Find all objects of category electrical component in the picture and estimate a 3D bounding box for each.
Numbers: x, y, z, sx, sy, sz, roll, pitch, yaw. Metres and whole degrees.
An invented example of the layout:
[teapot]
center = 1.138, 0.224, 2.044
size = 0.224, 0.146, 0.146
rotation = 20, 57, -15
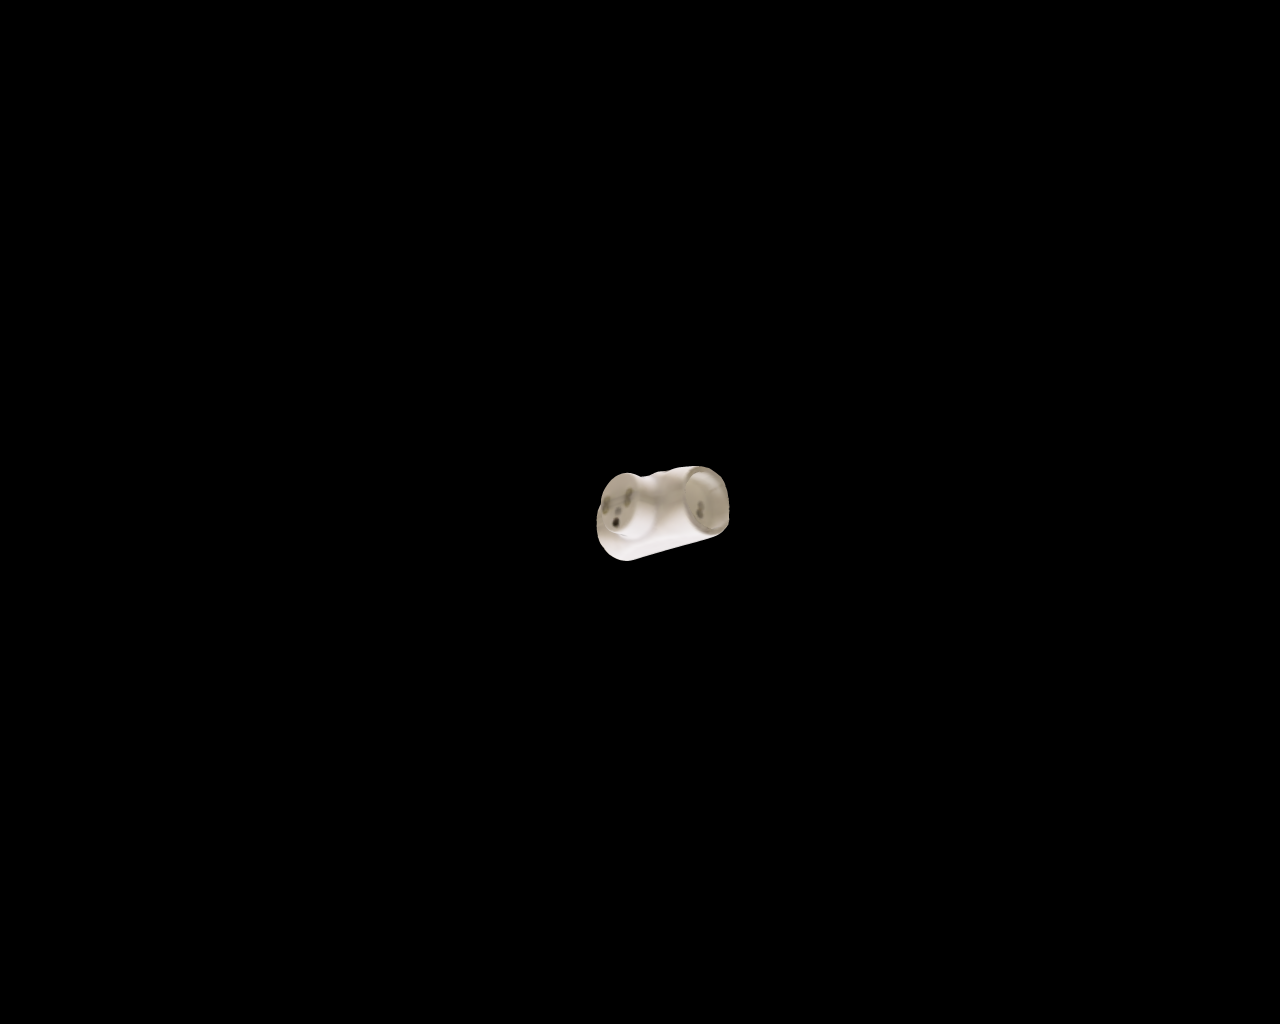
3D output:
[electrical component]
center = 0.001, -0.003, 0.650
size = 0.079, 0.044, 0.077
rotation = 17, -26, -41
